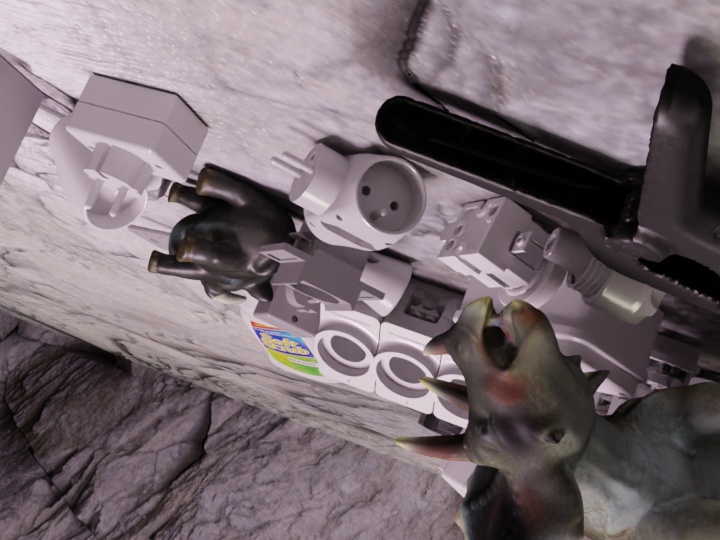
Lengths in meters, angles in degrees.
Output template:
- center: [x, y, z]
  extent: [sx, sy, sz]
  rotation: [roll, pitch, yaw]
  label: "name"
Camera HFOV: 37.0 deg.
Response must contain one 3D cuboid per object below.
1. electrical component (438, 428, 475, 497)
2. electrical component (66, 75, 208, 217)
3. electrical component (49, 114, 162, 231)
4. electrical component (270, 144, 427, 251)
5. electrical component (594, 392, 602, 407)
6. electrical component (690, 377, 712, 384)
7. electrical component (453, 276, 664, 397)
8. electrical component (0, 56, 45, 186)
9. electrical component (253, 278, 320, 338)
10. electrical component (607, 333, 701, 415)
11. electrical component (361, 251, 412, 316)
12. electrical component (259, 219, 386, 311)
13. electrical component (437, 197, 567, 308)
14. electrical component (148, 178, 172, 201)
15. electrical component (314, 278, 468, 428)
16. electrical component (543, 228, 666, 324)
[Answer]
- center: [0.112, 0.170, 0.912]
  extent: [0.061, 0.061, 0.096]
  rotation: [30, 170, 26]
  label: "electrical component"
- center: [-0.143, -0.069, 0.654]
  extent: [0.066, 0.076, 0.047]
  rotation: [17, 167, 23]
  label: "electrical component"
- center: [-0.159, -0.070, 0.724]
  extent: [0.079, 0.043, 0.077]
  rotation: [-11, -133, -29]
  label: "electrical component"
- center: [-0.013, -0.046, 0.609]
  extent: [0.079, 0.043, 0.077]
  rotation: [27, 167, -20]
  label: "electrical component"
- center: [0.168, 0.116, 0.908]
  extent: [0.057, 0.078, 0.113]
  rotation: [22, 168, 14]
  label: "electrical component"
- center: [0.258, 0.117, 0.789]
  extent: [0.099, 0.064, 0.099]
  rotation: [21, 168, 5]
  label: "electrical component"
- center: [0.125, 0.036, 0.689]
  extent: [0.078, 0.057, 0.113]
  rotation: [31, 165, -37]
  label: "electrical component"
- center: [-0.288, -0.111, 0.659]
  extent: [0.060, 0.105, 0.186]
  rotation: [17, 167, 21]
  label: "electrical component"
- center: [-0.043, 0.017, 0.874]
  extent: [0.047, 0.065, 0.077]
  rotation: [27, 167, -20]
  label: "electrical component"
- center: [0.198, 0.079, 0.733]
  extent: [0.042, 0.063, 0.081]
  rotation: [19, 167, 8]
  label: "electrical component"
- center: [0.000, 0.000, 0.791]
  extent: [0.065, 0.044, 0.044]
  rotation: [29, 167, -10]
  label: "electrical component"
- center: [-0.021, -0.010, 0.729]
  extent: [0.081, 0.063, 0.042]
  rotation: [27, 166, -25]
  label: "electrical component"
- center: [0.083, -0.009, 0.602]
  extent: [0.055, 0.048, 0.066]
  rotation: [34, 164, -20]
  label: "electrical component"
- center: [-0.167, -0.075, 0.771]
  extent: [0.061, 0.035, 0.035]
  rotation: [23, 168, 3]
  label: "electrical component"
- center: [0.045, 0.063, 0.845]
  extent: [0.150, 0.061, 0.089]
  rotation: [19, 137, 15]
  label: "electrical component"
- center: [0.126, -0.002, 0.558]
  extent: [0.062, 0.043, 0.043]
  rotation: [24, 168, -6]
  label: "electrical component"
